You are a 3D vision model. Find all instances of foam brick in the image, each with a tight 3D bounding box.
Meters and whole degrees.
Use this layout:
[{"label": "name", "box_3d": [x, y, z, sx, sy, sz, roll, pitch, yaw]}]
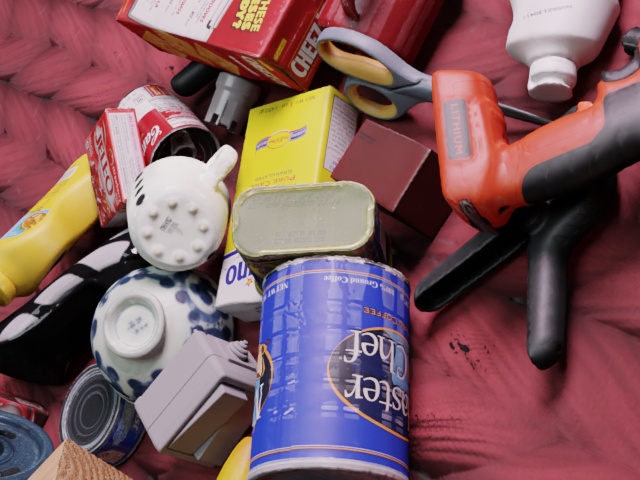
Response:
[{"label": "foam brick", "box_3d": [0.057, -0.044, 0.764, 0.078, 0.051, 0.053, 34, 92, 49]}]

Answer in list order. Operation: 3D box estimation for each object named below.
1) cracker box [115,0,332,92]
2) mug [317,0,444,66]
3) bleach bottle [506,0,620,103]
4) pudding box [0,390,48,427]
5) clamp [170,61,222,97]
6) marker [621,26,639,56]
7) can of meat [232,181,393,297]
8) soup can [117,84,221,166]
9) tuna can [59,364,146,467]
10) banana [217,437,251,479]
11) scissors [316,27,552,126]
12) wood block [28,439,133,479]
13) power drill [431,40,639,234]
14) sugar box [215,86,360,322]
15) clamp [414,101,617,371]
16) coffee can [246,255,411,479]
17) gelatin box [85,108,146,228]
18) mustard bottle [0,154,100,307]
[{"label": "cracker box", "box_3d": [-0.061, -0.229, 0.916, 0.214, 0.072, 0.164, 23, 85, 43]}, {"label": "mug", "box_3d": [0.046, -0.185, 0.811, 0.093, 0.117, 0.081, 28, 94, 20]}, {"label": "bleach bottle", "box_3d": [0.163, -0.212, 0.746, 0.103, 0.068, 0.251, -10, 64, 43]}, {"label": "pudding box", "box_3d": [-0.315, 0.190, 0.976, 0.039, 0.089, 0.113, 27, 89, 51]}, {"label": "clamp", "box_3d": [-0.046, -0.221, 0.976, 0.210, 0.036, 0.164, -7, 64, 41]}, {"label": "marker", "box_3d": [0.234, -0.113, 0.649, 0.121, 0.020, 0.020, 27, 88, 49]}, {"label": "can of meat", "box_3d": [-0.005, 0.001, 0.736, 0.102, 0.084, 0.057, -4, 67, 9]}, {"label": "soup can", "box_3d": [-0.141, -0.093, 0.976, 0.068, 0.068, 0.102, -53, 42, 8]}, {"label": "tuna can", "box_3d": [-0.184, 0.149, 0.909, 0.086, 0.033, 0.086, -23, 53, 35]}, {"label": "banana", "box_3d": [-0.098, 0.233, 0.773, 0.198, 0.037, 0.070, -51, 44, 11]}, {"label": "scissors", "box_3d": [0.084, -0.099, 0.781, 0.202, 0.096, 0.016, 29, 70, 20]}, {"label": "wood block", "box_3d": [-0.228, 0.267, 0.827, 0.206, 0.090, 0.090, -46, 21, 16]}, {"label": "power drill", "box_3d": [0.161, -0.090, 0.633, 0.188, 0.057, 0.184, -16, 59, 28]}, {"label": "sugar box", "box_3d": [-0.025, -0.027, 0.841, 0.094, 0.048, 0.176, -11, 59, 40]}, {"label": "clamp", "box_3d": [0.129, -0.008, 0.682, 0.120, 0.039, 0.171, 14, 75, 42]}, {"label": "coffee can", "box_3d": [0.008, 0.095, 0.695, 0.103, 0.102, 0.140, -20, 55, 37]}, {"label": "gelatin box", "box_3d": [-0.181, -0.064, 0.949, 0.073, 0.030, 0.089, -34, 66, 58]}, {"label": "mustard bottle", "box_3d": [-0.255, -0.003, 0.986, 0.096, 0.058, 0.191, -17, 28, 48]}]
